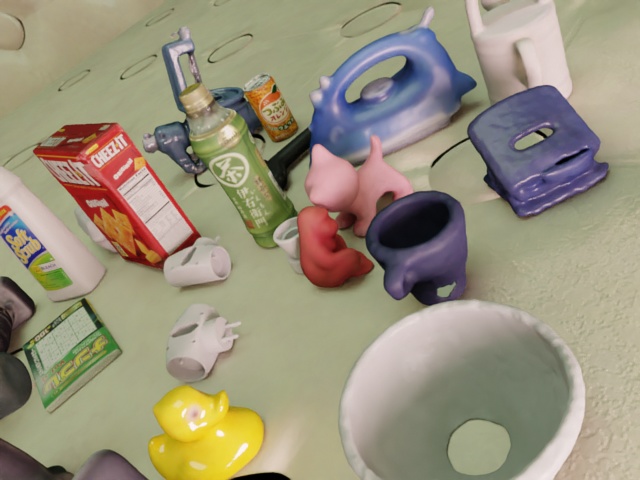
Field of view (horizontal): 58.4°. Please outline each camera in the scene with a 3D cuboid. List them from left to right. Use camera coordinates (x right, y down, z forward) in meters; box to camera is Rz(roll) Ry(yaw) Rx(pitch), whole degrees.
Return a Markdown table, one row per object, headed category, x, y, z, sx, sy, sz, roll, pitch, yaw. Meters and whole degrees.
| category | x | y | z | sx | sy | sz | roll | pitch | yaw |
| --- | --- | --- | --- | --- | --- | --- | --- | --- | --- |
| camera | -0.512 | 0.129 | 0.841 | 0.143 | 0.101 | 0.136 | -34 | 34 | -6 |

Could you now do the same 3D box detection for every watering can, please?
| category | x | y | z | sx | sy | sz | roll | pitch | yaw |
| --- | --- | --- | --- | --- | --- | --- | --- | --- | --- |
| watering can | 0.231 | -0.256 | 0.696 | 0.101 | 0.194 | 0.172 | -31 | 34 | -2 |

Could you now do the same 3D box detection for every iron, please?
| category | x | y | z | sx | sy | sz | roll | pitch | yaw |
| --- | --- | --- | --- | --- | --- | --- | --- | --- | --- |
| iron | 0.073 | -0.204 | 0.795 | 0.258 | 0.142 | 0.118 | -27 | 34 | 5 |

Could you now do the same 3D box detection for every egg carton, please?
| category | x | y | z | sx | sy | sz | roll | pitch | yaw |
| --- | --- | --- | --- | --- | --- | --- | --- | --- | --- |
| egg carton | -0.349 | -0.042 | 0.967 | 0.107 | 0.070 | 0.149 | -42 | 36 | -18 |

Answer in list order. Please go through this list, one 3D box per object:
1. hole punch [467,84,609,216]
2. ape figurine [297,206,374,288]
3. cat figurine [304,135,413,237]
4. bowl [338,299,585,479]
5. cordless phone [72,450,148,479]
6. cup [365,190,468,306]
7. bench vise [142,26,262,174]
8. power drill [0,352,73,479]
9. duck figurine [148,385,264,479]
| category | x | y | z | sx | sy | sz | roll | pitch | yaw |
| --- | --- | --- | --- | --- | --- | --- | --- | --- | --- |
| hole punch | 0.221 | -0.095 | 0.587 | 0.108 | 0.091 | 0.101 | -27 | 34 | 4 |
| ape figurine | 0.006 | 0.002 | 0.623 | 0.076 | 0.092 | 0.077 | -22 | 35 | 12 |
| cat figurine | 0.035 | -0.069 | 0.671 | 0.128 | 0.118 | 0.067 | -42 | 36 | -17 |
| bowl | 0.101 | 0.127 | 0.405 | 0.167 | 0.075 | 0.167 | -20 | 35 | 15 |
| cordless phone | -0.116 | 0.223 | 0.343 | 0.093 | 0.185 | 0.148 | -6 | 41 | 31 |
| cup | 0.095 | 0.025 | 0.523 | 0.091 | 0.095 | 0.118 | -4 | 42 | 33 |
| bench vise | -0.223 | -0.236 | 0.990 | 0.121 | 0.220 | 0.208 | 17 | 56 | 48 |
| power drill | -0.341 | 0.206 | 0.514 | 0.229 | 0.209 | 0.075 | -33 | 34 | -4 |
| duck figurine | -0.113 | 0.165 | 0.506 | 0.104 | 0.086 | 0.077 | -22 | 35 | 11 |
